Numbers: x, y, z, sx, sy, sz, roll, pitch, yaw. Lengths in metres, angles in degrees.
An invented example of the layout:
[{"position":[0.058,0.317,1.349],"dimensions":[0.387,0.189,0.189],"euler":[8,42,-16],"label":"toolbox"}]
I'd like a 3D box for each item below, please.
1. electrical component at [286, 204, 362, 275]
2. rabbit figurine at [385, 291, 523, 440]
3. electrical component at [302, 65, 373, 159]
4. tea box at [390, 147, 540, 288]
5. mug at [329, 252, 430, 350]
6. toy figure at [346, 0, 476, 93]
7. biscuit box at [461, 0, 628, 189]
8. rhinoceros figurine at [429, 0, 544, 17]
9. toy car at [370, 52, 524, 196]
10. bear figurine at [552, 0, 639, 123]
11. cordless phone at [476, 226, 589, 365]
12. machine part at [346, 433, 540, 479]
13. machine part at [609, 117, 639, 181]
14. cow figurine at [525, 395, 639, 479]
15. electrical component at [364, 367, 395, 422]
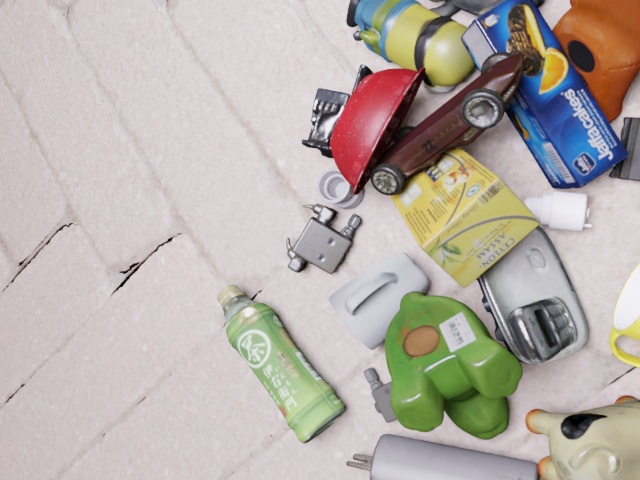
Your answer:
[{"position":[-0.001,-0.001,0.698],"dimensions":[0.078,0.045,0.102],"euler":[24,98,-3],"label":"electrical component"},{"position":[0.134,0.143,0.565],"dimensions":[0.121,0.170,0.159],"euler":[-35,34,3],"label":"rabbit figurine"},{"position":[0.026,-0.165,0.685],"dimensions":[0.048,0.075,0.119],"euler":[17,96,25],"label":"electrical component"},{"position":[0.142,-0.036,0.565],"dimensions":[0.068,0.170,0.098],"euler":[40,106,-19],"label":"tea box"},{"position":[0.071,0.061,0.626],"dimensions":[0.107,0.109,0.081],"euler":[-41,60,0],"label":"mug"},{"position":[0.107,-0.246,0.649],"dimensions":[0.180,0.089,0.082],"euler":[43,107,20],"label":"toy figure"},{"position":[0.231,-0.151,0.559],"dimensions":[0.063,0.059,0.202],"euler":[-33,92,1],"label":"biscuit box"},{"position":[0.172,-0.317,0.636],"dimensions":[0.190,0.073,0.112],"euler":[42,103,23],"label":"rhinoceros figurine"},{"position":[0.129,-0.113,0.552],"dimensions":[0.053,0.089,0.202],"euler":[45,139,-10],"label":"toy car"},{"position":[0.333,-0.232,0.545],"dimensions":[0.196,0.131,0.120],"euler":[-38,70,-3],"label":"bear figurine"},{"position":[0.192,0.052,0.523],"dimensions":[0.089,0.184,0.146],"euler":[-25,74,25],"label":"cordless phone"},{"position":[0.144,0.262,0.578],"dimensions":[0.243,0.079,0.079],"euler":[3,85,26],"label":"machine part"},{"position":[0.374,-0.086,0.536],"dimensions":[0.139,0.039,0.084],"euler":[14,85,27],"label":"machine part"},{"position":[0.306,0.182,0.482],"dimensions":[0.195,0.127,0.085],"euler":[-6,83,-3],"label":"cow figurine"},{"position":[0.094,0.187,0.641],"dimensions":[0.063,0.021,0.094],"euler":[-35,72,18],"label":"electrical component"}]
